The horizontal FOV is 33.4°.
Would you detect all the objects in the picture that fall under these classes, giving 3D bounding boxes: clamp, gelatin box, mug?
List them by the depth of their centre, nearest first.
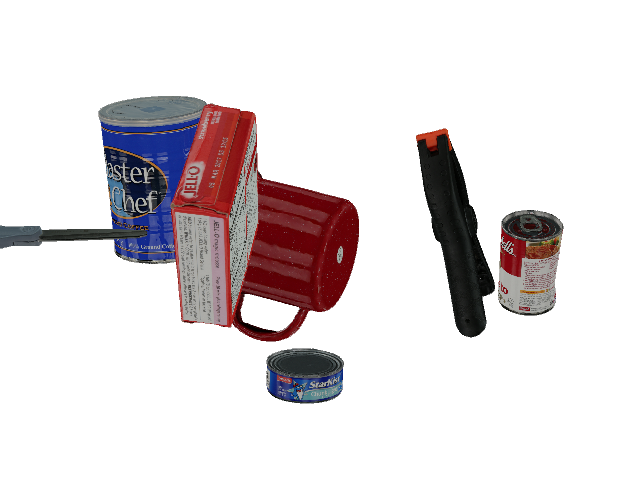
[{"bbox_3d":[-0.052,-0.012,0.540,0.030,0.073,0.089,7,-42,4],"label":"gelatin box"},{"bbox_3d":[-0.027,0.014,0.752,0.082,0.117,0.093,14,-8,19],"label":"mug"},{"bbox_3d":[0.114,-0.005,0.898,0.039,0.171,0.120,-17,19,12],"label":"clamp"}]

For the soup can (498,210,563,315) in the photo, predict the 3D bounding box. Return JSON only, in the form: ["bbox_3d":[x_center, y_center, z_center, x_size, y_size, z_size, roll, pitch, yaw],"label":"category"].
[{"bbox_3d":[0.238,0.025,1.214,0.068,0.102,0.068,-2,30,1],"label":"soup can"}]

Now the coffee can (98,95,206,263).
[{"bbox_3d":[-0.156,-0.061,1.032,0.103,0.140,0.103,-2,20,1],"label":"coffee can"}]

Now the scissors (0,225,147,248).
[{"bbox_3d":[-0.252,0.003,0.871,0.202,0.016,0.096,5,25,7],"label":"scissors"}]

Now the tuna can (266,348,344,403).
[{"bbox_3d":[-0.017,0.149,1.175,0.086,0.034,0.086,2,14,-1],"label":"tuna can"}]
